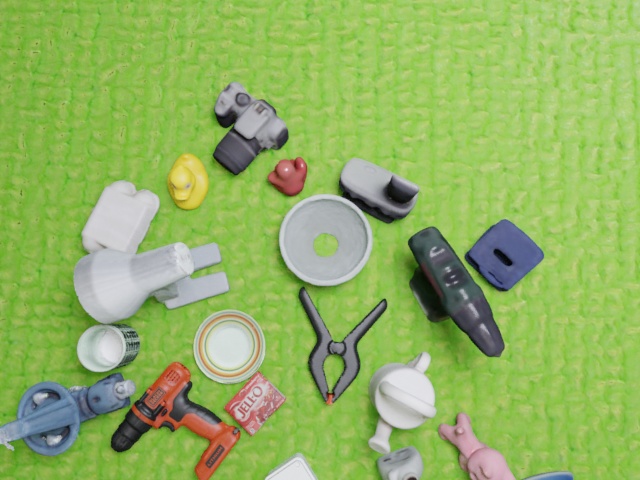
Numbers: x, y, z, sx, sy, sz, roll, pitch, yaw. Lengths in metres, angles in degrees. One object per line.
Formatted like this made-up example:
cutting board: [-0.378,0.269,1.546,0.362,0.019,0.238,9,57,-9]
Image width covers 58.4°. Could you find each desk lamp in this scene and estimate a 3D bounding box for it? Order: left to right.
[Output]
desk lamp: [-0.276,0.060,0.968,0.203,0.213,0.118,-18,82,-3]

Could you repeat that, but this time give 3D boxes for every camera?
camera: [-0.148,-0.202,1.063,0.143,0.101,0.137,39,83,5]

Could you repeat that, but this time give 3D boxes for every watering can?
watering can: [0.138,0.270,0.954,0.101,0.194,0.173,8,82,1]

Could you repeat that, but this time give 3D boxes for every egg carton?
egg carton: [-0.366,-0.032,1.052,0.107,0.069,0.150,23,82,3]

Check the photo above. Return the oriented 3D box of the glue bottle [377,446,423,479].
glue bottle: [0.140,0.386,0.949,0.078,0.173,0.037,-18,82,-3]

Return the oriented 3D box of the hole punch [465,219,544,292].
hole punch: [0.335,0.031,1.043,0.108,0.091,0.101,43,84,5]

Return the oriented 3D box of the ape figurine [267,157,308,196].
ape figurine: [-0.060,-0.124,1.058,0.078,0.092,0.076,-10,82,-2]

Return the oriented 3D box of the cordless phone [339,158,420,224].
cordless phone: [0.108,-0.103,1.011,0.147,0.185,0.094,23,82,3]

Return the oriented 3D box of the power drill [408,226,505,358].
power drill: [0.220,0.091,0.974,0.075,0.208,0.229,-29,83,-4]

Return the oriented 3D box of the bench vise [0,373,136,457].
bench vise: [-0.420,0.270,0.933,0.207,0.220,0.121,-39,84,-6]

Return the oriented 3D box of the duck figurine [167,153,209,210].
duck figurine: [-0.250,-0.114,1.057,0.077,0.086,0.104,1,82,0]

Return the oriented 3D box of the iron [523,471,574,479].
iron: [0.348,0.486,0.954,0.258,0.141,0.118,-37,84,-5]

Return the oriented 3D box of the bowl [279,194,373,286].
bowl: [0.010,0.004,1.050,0.167,0.075,0.167,0,82,-1]

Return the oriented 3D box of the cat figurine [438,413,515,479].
cat figurine: [0.270,0.368,0.981,0.067,0.118,0.128,-36,84,-5]
